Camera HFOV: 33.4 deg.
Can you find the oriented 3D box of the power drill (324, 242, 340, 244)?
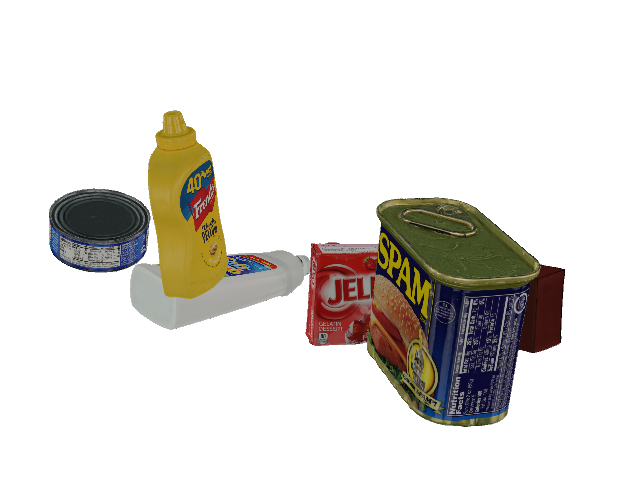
[{"bbox_3d":[0.083,0.055,1.228,0.187,0.057,0.184,-1,28,-1],"label":"power drill"}]

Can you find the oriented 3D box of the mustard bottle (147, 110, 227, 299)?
[{"bbox_3d":[-0.142,-0.042,1.118,0.058,0.191,0.096,5,26,23],"label":"mustard bottle"}]

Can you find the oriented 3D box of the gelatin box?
[{"bbox_3d":[0.035,0.041,0.807,0.089,0.073,0.030,0,15,-11],"label":"gelatin box"}]

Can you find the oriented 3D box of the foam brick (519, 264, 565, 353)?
[{"bbox_3d":[0.203,0.065,1.047,0.053,0.078,0.051,11,18,41],"label":"foam brick"}]

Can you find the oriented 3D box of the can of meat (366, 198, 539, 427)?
[{"bbox_3d":[0.063,0.035,0.548,0.057,0.084,0.102,-3,24,-18],"label":"can of meat"}]

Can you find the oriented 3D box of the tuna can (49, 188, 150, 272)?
[{"bbox_3d":[-0.191,-0.009,0.924,0.086,0.034,0.086,7,32,-5],"label":"tuna can"}]

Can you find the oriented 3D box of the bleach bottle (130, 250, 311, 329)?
[{"bbox_3d":[-0.118,0.052,1.404,0.250,0.068,0.103,-13,28,-42],"label":"bleach bottle"}]
